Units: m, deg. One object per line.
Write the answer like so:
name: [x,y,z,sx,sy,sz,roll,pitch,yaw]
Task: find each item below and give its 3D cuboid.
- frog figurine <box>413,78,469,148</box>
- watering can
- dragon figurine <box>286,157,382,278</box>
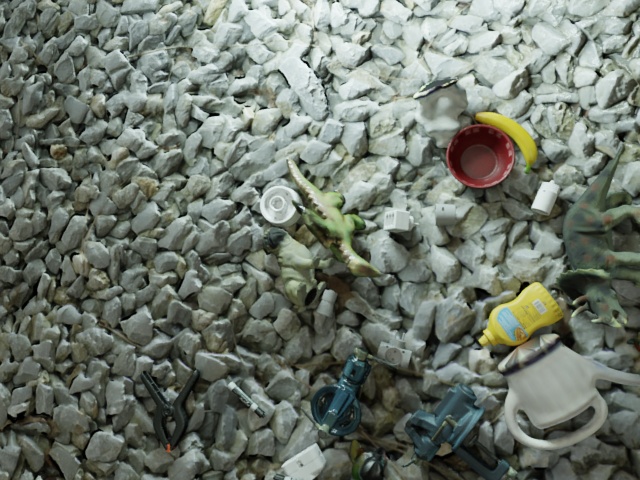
frog figurine: [0.311,-0.320,1.300,0.137,0.124,0.157,-25,114,-1]
watering can: [0.548,0.306,1.128,0.347,0.103,0.226,-32,76,6]
dragon figurine: [0.004,-0.062,1.240,0.121,0.242,0.413,-43,78,9]
